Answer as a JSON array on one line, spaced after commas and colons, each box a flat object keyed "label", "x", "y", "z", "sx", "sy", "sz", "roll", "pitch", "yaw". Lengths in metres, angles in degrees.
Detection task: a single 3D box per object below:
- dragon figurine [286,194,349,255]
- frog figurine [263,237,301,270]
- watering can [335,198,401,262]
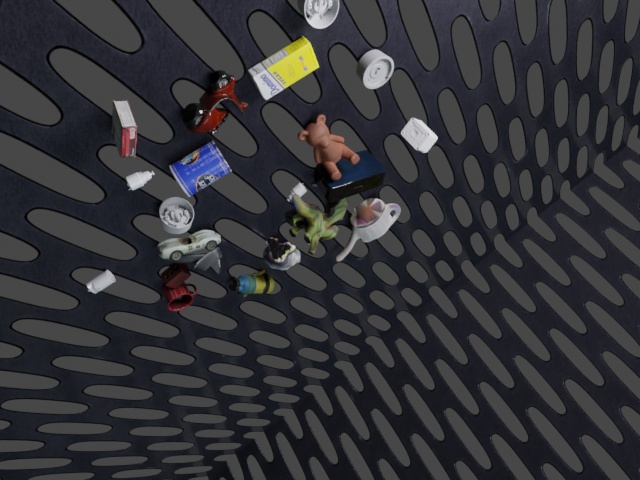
[{"label": "dragon figurine", "x": 0.006, "y": -0.096, "z": 1.912, "sx": 0.245, "sy": 0.123, "sz": 0.401, "roll": -39, "pitch": 154, "yaw": -21}, {"label": "frog figurine", "x": -0.139, "y": 0.066, "z": 1.952, "sx": 0.137, "sy": 0.125, "sz": 0.157, "roll": -2, "pitch": 158, "yaw": 9}, {"label": "watering can", "x": 0.183, "y": -0.046, "z": 2.115, "sx": 0.348, "sy": 0.106, "sz": 0.220, "roll": -37, "pitch": 147, "yaw": 0}]
